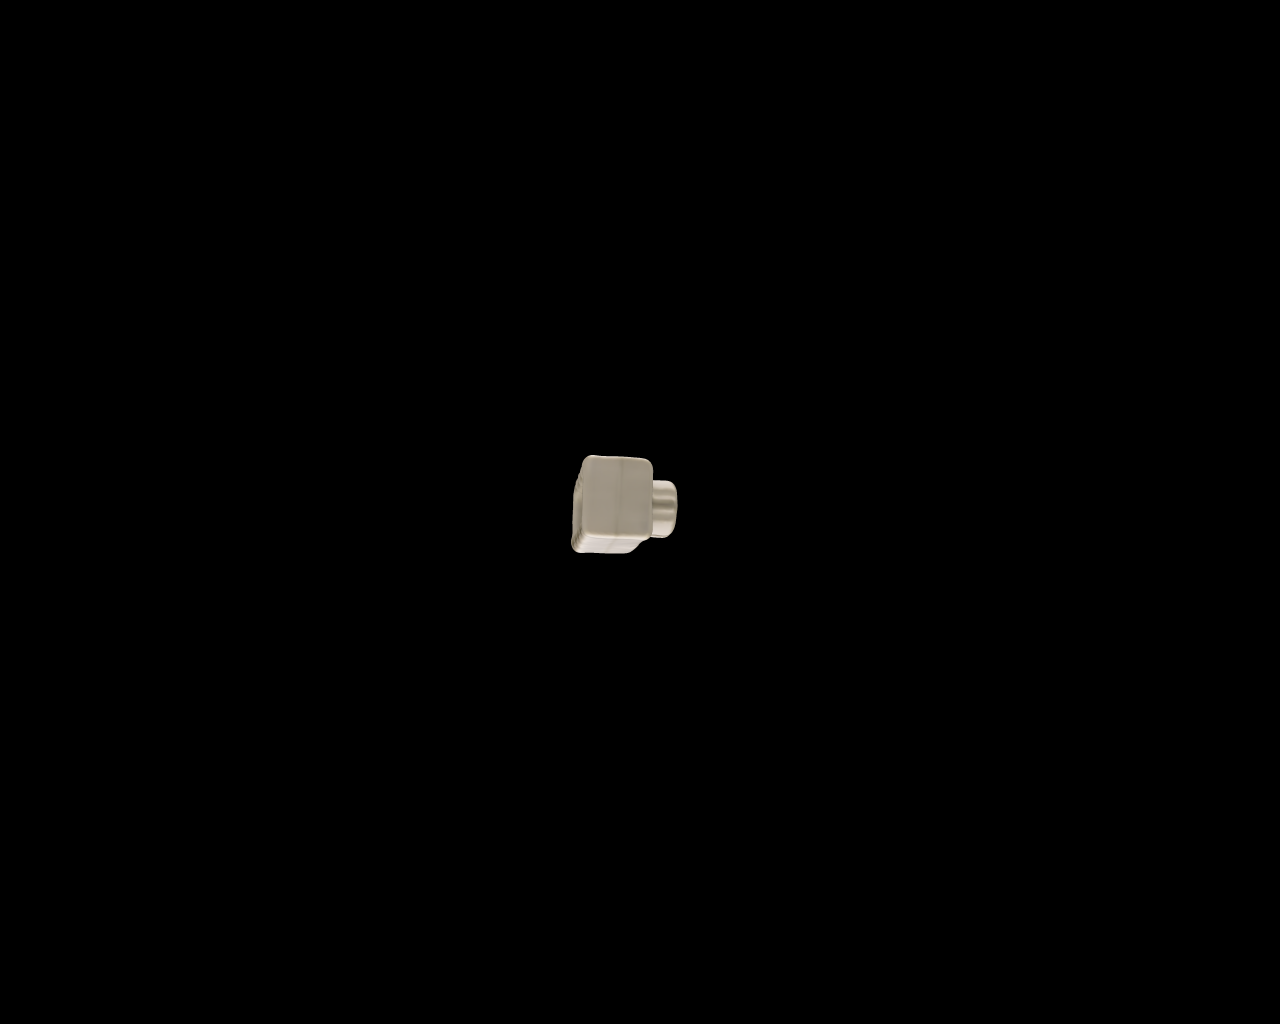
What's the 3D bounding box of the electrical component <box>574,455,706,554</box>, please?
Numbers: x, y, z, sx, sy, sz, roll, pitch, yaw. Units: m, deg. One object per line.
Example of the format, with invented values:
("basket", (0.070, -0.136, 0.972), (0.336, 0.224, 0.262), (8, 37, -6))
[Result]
("electrical component", (0.001, -0.003, 0.650), (0.076, 0.047, 0.083), (1, -9, -7))
